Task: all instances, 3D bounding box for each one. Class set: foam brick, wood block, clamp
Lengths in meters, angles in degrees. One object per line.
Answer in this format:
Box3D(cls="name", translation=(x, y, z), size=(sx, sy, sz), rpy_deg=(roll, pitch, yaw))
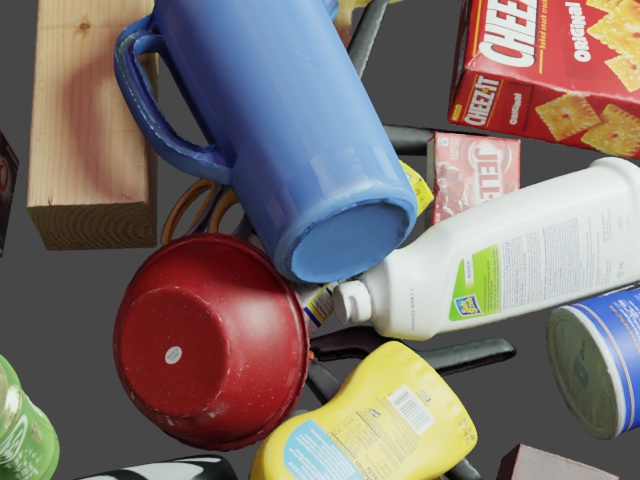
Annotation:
Box3D(cls="foam brick", translation=(0.169, 0.188, 0.776), size=(0.078, 0.051, 0.053), rpy_deg=(19, 66, 4))
Box3D(cls="wood block", translation=(-0.178, -0.103, 0.857), size=(0.090, 0.090, 0.206), rpy_deg=(-2, 67, -4))
Box3D(cls="clamp", translation=(0.059, 0.120, 0.804), size=(0.171, 0.039, 0.120), rpy_deg=(7, 58, 6))
Box3D(cls="clamp", translation=(0.029, -0.090, 0.893), size=(0.209, 0.036, 0.164), rpy_deg=(-39, 81, -15))

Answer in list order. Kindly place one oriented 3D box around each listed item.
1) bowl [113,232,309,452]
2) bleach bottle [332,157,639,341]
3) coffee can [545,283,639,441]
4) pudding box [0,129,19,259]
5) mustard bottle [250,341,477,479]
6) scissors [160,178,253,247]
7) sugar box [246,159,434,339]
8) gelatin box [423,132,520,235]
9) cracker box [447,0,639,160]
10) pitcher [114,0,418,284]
Box3D(cls="bowl", translation=(-0.091, 0.076, 0.759), size=(0.162, 0.055, 0.162), rpy_deg=(1, 93, 24))
Box3D(cls="bleach bottle", translation=(0.128, 0.012, 0.808), size=(0.250, 0.068, 0.102), rpy_deg=(-14, 110, -18))
Box3D(cls="coffee can", translation=(0.256, 0.079, 0.800), size=(0.140, 0.103, 0.103), rpy_deg=(-17, 69, -11))
Box3D(cls="pudding box", translation=(-0.267, -0.048, 0.814), size=(0.039, 0.113, 0.090), rpy_deg=(4, 66, 1))
Box3D(cls="mustard bottle", translation=(0.011, 0.155, 0.711), size=(0.191, 0.058, 0.096), rpy_deg=(-34, 80, -31))
Box3D(cls="scissors", translation=(-0.054, -0.067, 0.848), size=(0.096, 0.016, 0.201), rpy_deg=(25, 76, 46))
Box3D(cls="sugar box", translation=(-0.005, 0.001, 0.819), size=(0.093, 0.048, 0.176), rpy_deg=(38, 84, 33))
Box3D(cls="gelatin box", translation=(0.124, -0.040, 0.867), size=(0.073, 0.030, 0.089), rpy_deg=(4, 82, -9))
Box3D(cls="cracker box", translation=(0.224, -0.155, 0.895), size=(0.213, 0.072, 0.164), rpy_deg=(12, 51, 0))
Box3D(cls="pitcher", translation=(-0.035, -0.089, 0.771), size=(0.149, 0.144, 0.243), rpy_deg=(-36, 58, 17))
